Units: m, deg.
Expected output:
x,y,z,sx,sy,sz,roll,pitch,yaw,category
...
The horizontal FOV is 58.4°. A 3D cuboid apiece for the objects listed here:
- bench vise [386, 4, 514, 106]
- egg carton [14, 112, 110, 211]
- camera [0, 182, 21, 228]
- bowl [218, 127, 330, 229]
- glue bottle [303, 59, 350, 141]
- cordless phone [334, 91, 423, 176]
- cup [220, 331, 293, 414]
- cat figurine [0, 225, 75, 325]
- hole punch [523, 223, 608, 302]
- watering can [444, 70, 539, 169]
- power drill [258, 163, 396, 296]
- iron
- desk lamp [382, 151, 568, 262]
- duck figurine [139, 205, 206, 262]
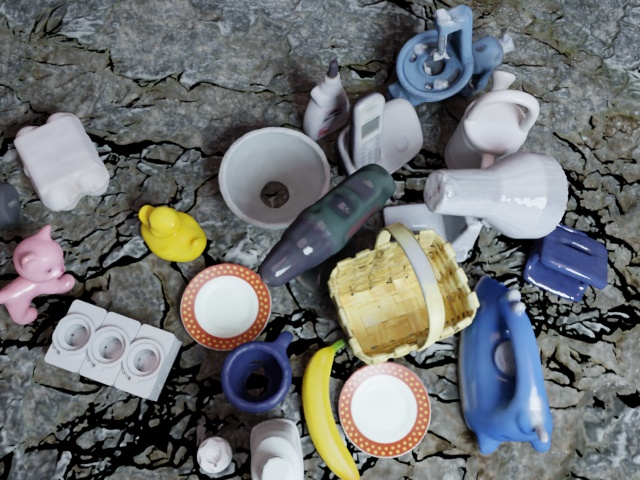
x,y,z,sx,sy,sz,roll,pitch,yaw,category
0.210,-0.306,0.900,0.208,0.220,0.121,-38,77,-15,bench vise
-0.392,-0.120,0.871,0.107,0.069,0.150,-31,75,-13,egg carton
-0.513,-0.036,0.816,0.137,0.101,0.143,-4,71,-5,camera
-0.068,-0.085,0.879,0.167,0.075,0.167,1,70,-4,bowl
0.013,-0.219,0.880,0.078,0.173,0.037,-34,76,-14,glue bottle
0.096,-0.171,0.862,0.148,0.185,0.094,-37,76,-15,cordless phone
-0.077,0.177,0.775,0.091,0.095,0.118,35,72,8,cup
-0.398,0.045,0.786,0.067,0.118,0.128,41,73,10,cat figurine
0.373,0.025,0.863,0.108,0.091,0.101,23,71,4,hole punch
0.261,-0.176,0.871,0.101,0.194,0.173,-7,71,-6,watering can
0.007,0.003,0.782,0.075,0.208,0.230,41,73,11,power drill
0.260,0.155,0.782,0.118,0.141,0.258,-1,71,-4,iron
0.209,-0.040,0.809,0.203,0.213,0.118,-6,71,-6,desk lamp
-0.219,-0.016,0.838,0.104,0.086,0.077,28,71,6,duck figurine
